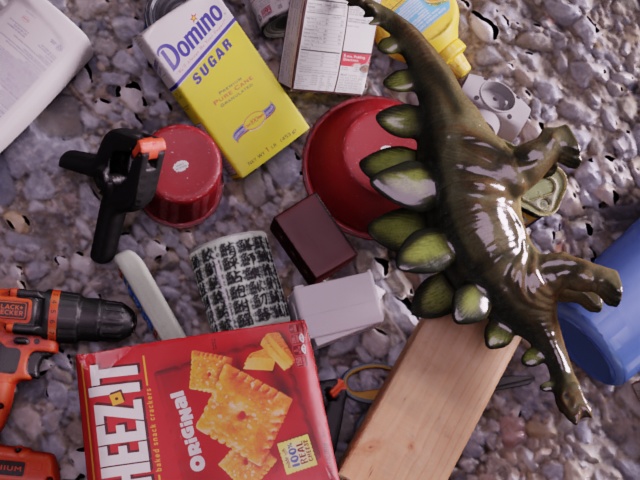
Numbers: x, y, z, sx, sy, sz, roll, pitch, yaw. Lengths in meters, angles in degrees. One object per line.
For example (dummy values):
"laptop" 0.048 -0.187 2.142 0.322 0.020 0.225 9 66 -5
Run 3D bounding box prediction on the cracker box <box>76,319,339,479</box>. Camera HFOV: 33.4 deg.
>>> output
"cracker box" -0.101 0.169 0.949 0.213 0.072 0.164 -8 65 -8

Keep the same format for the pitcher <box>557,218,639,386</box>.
"pitcher" 0.358 0.041 1.084 0.242 0.149 0.145 -38 96 -11

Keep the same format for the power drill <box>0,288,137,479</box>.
"power drill" -0.273 0.138 1.011 0.184 0.057 0.187 5 75 -6

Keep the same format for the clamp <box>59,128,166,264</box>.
"clamp" -0.194 -0.047 1.019 0.039 0.172 0.120 -21 91 -37

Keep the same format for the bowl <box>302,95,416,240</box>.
"bowl" 0.064 -0.083 1.111 0.162 0.055 0.162 2 77 -8

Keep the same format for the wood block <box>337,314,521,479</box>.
"wood block" 0.099 0.163 1.019 0.090 0.091 0.206 31 69 3

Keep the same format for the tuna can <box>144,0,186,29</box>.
"tuna can" -0.143 -0.230 1.125 0.086 0.034 0.086 2 77 -8

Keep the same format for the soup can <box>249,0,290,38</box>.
"soup can" -0.047 -0.275 1.131 0.068 0.068 0.102 -18 81 -12

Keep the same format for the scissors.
"scissors" 0.118 0.171 1.079 0.201 0.016 0.096 9 75 -6

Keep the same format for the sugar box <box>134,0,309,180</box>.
"sugar box" -0.099 -0.159 1.086 0.093 0.048 0.176 -39 103 -14

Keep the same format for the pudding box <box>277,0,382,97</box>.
"pudding box" 0.010 -0.208 1.100 0.089 0.039 0.113 1 109 -28

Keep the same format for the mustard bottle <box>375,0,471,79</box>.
"mustard bottle" 0.092 -0.249 1.150 0.096 0.058 0.191 -41 85 -14

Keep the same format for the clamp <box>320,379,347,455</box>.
"clamp" -0.060 0.199 1.000 0.164 0.036 0.209 39 68 7

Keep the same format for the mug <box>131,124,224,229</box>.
"mug" -0.149 -0.072 1.062 0.117 0.081 0.093 35 75 1

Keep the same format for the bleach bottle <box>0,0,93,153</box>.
"bleach bottle" -0.345 -0.133 1.060 0.102 0.068 0.250 41 77 3

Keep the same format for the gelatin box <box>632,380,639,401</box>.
"gelatin box" 0.378 0.175 1.110 0.073 0.030 0.089 -21 81 -14

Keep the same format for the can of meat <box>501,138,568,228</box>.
"can of meat" 0.192 -0.055 1.107 0.102 0.084 0.057 26 74 -2

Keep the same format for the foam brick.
"foam brick" -0.007 0.001 1.082 0.051 0.053 0.078 -33 83 -14
